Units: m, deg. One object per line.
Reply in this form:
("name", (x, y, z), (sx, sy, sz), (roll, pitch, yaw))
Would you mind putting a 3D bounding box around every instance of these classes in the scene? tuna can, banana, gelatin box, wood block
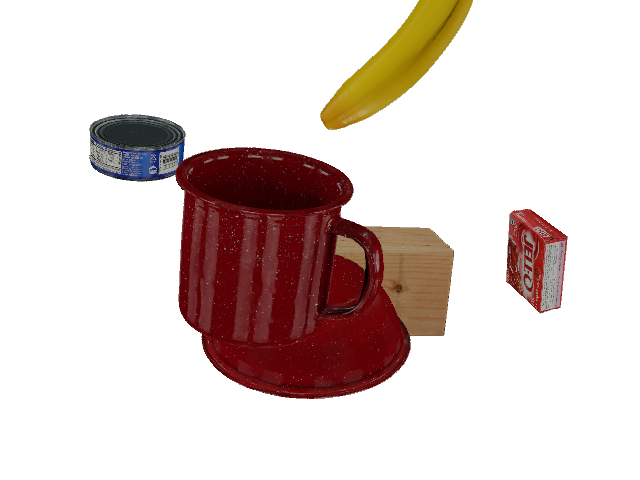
("tuna can", (-0.166, -0.084, 0.970), (0.086, 0.034, 0.086), (6, 25, -3))
("banana", (0.070, -0.158, 0.803), (0.070, 0.197, 0.037), (3, -35, 46))
("gelatin box", (0.229, 0.021, 1.138), (0.030, 0.089, 0.073), (-12, 29, -17))
("wood block", (0.015, 0.038, 1.041), (0.206, 0.091, 0.090), (2, 15, -12))

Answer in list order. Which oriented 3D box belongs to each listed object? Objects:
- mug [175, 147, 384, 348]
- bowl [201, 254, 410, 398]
("mug", (-0.022, 0.007, 0.565), (0.117, 0.081, 0.093), (15, 25, 17))
("bowl", (-0.010, 0.052, 0.812), (0.162, 0.055, 0.162), (2, 27, -1))
